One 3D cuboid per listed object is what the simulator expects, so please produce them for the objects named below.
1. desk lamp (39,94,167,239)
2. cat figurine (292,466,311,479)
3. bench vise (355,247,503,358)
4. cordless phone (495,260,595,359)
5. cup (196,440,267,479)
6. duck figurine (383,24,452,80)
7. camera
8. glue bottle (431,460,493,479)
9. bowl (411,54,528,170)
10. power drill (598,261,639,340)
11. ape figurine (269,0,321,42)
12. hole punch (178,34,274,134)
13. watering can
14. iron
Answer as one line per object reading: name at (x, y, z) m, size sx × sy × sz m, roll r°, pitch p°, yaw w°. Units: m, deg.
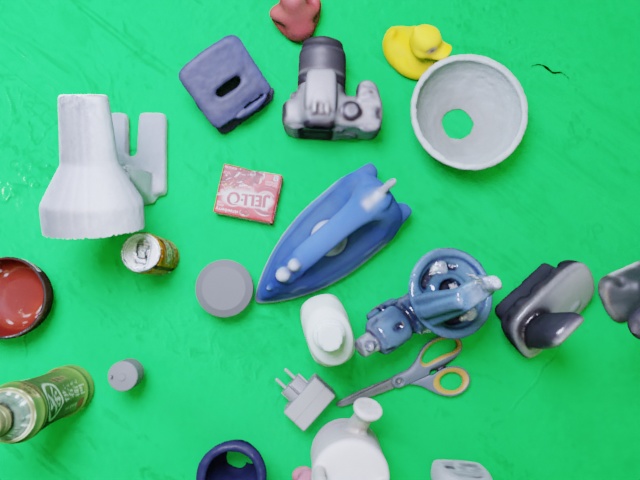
desk lamp at (-0.278, -0.094, 0.745) m, size 0.118 × 0.213 × 0.203 m, roll -1°, pitch 86°, yaw -1°
cat figurine at (-0.054, 0.374, 0.762) m, size 0.128 × 0.117 × 0.067 m, roll -34°, pitch 87°, yaw -3°
bench vise at (0.150, 0.096, 0.737) m, size 0.121 × 0.219 × 0.207 m, roll 40°, pitch 86°, yaw 2°
cordless phone at (0.323, 0.093, 0.758) m, size 0.094 × 0.185 × 0.147 m, roll 44°, pitch 86°, yaw 3°
cup at (-0.103, 0.317, 0.777) m, size 0.118 × 0.095 × 0.092 m, roll 35°, pitch 86°, yaw 2°
duck figurine at (0.144, -0.284, 0.833) m, size 0.104 × 0.086 × 0.077 m, roll 27°, pitch 86°, yaw 1°
camera at (0.019, -0.218, 0.818) m, size 0.143 × 0.101 × 0.137 m, roll 2°, pitch 86°, yaw -1°
glue bottle at (0.197, 0.329, 0.743) m, size 0.078 × 0.173 × 0.037 m, roll 6°, pitch 85°, yaw 0°
bowl at (0.208, -0.177, 0.832) m, size 0.167 × 0.074 × 0.167 m, roll 0°, pitch 86°, yaw -1°
power drill at (0.463, 0.069, 0.752) m, size 0.229 × 0.208 × 0.075 m, roll -24°, pitch 86°, yaw -3°
ape figurine at (-0.035, -0.336, 0.830) m, size 0.078 × 0.092 × 0.076 m, roll -4°, pitch 86°, yaw -1°
hole punch at (-0.131, -0.222, 0.819) m, size 0.109 × 0.091 × 0.101 m, roll -37°, pitch 87°, yaw -4°
watering can at (0.038, 0.292, 0.732) m, size 0.101 × 0.194 × 0.173 m, roll -7°, pitch 86°, yaw -1°
iron at (0.007, 0.003, 0.780) m, size 0.258 × 0.141 × 0.118 m, roll -41°, pitch 87°, yaw -4°
